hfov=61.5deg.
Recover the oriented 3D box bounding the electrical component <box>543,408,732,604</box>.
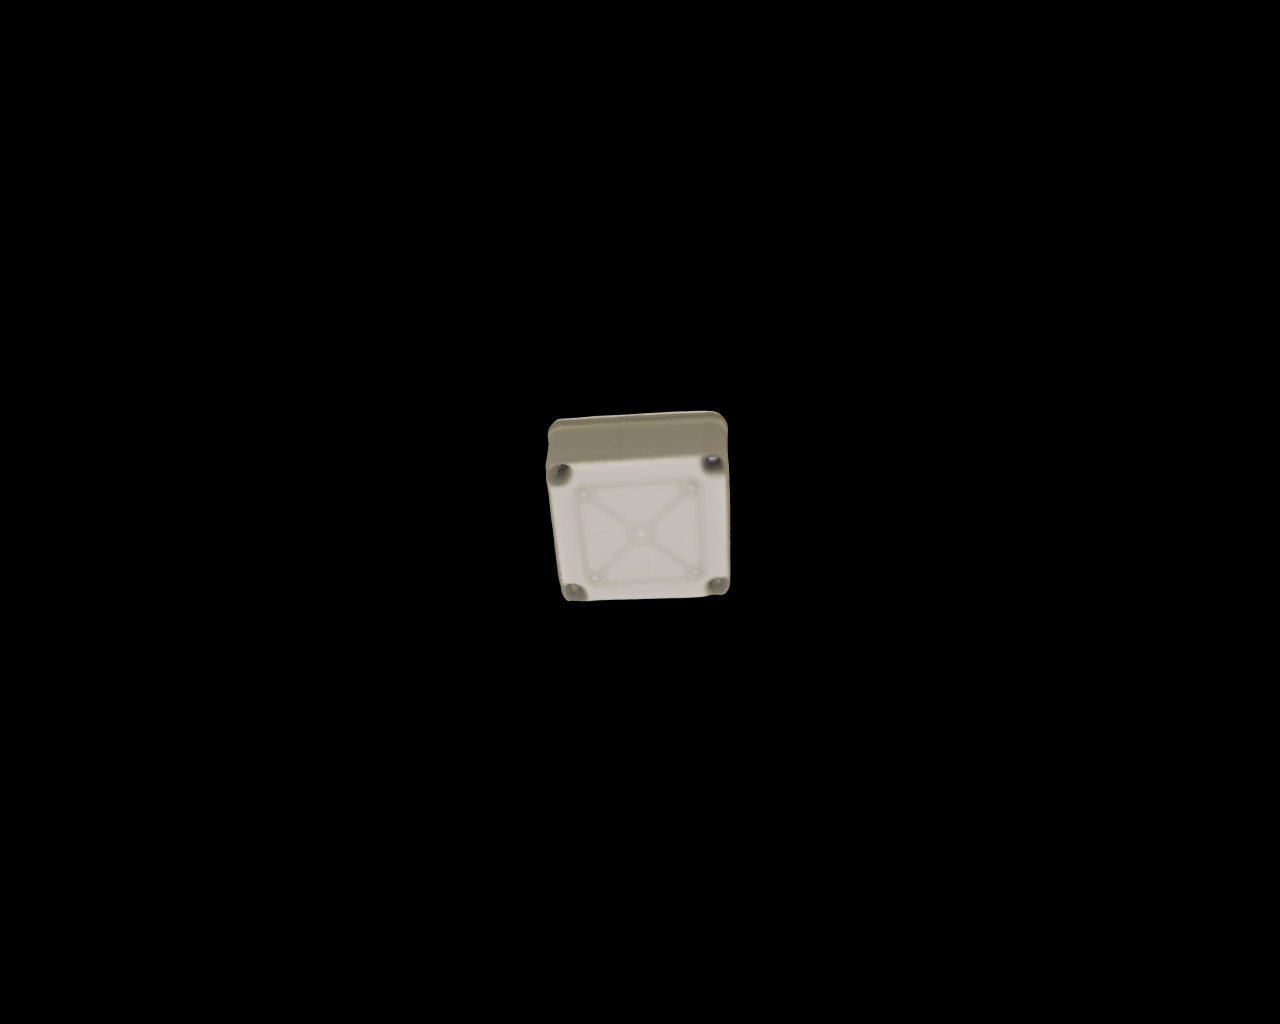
[{"bbox_3d":[0.001,-0.003,0.650,0.109,0.108,0.056,-3,35,2],"label":"electrical component"}]
